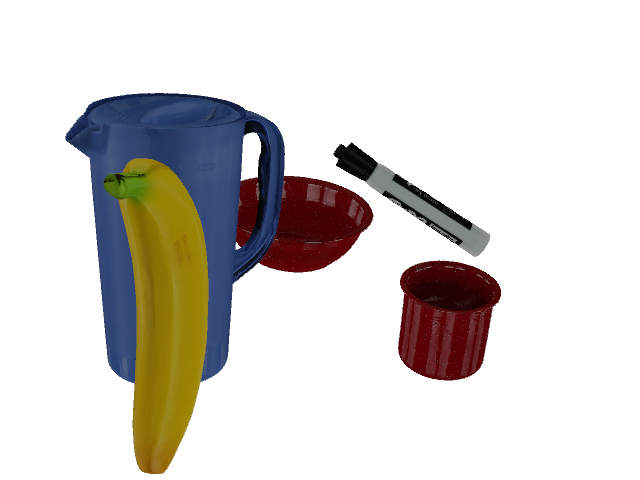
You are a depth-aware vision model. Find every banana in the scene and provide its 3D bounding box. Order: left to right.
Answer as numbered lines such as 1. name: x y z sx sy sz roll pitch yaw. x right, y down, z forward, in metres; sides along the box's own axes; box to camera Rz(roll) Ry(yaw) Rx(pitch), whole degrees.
1. banana: -0.083 0.031 0.542 0.037 0.198 0.069 17 41 22

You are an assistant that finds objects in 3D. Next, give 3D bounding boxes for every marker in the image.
1. marker: 0.061 -0.029 0.724 0.121 0.020 0.020 33 -5 -7

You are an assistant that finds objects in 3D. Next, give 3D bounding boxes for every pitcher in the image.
1. pitcher: -0.123 -0.002 0.926 0.149 0.243 0.144 8 21 16

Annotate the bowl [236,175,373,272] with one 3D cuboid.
1. bowl: -0.029 -0.012 1.109 0.162 0.055 0.162 5 26 -3

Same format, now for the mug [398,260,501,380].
1. mug: 0.114 0.070 1.005 0.093 0.081 0.117 -2 29 -11
